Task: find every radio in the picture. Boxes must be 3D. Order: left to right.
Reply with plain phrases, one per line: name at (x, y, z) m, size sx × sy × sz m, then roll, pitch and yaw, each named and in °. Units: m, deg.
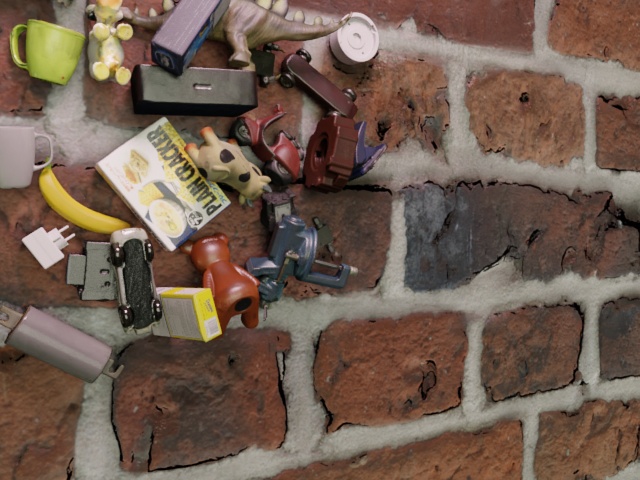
radio at (-0.247, -0.286, 1.048) m, size 0.229 × 0.131 × 0.073 m, roll -4°, pitch 94°, yaw -26°

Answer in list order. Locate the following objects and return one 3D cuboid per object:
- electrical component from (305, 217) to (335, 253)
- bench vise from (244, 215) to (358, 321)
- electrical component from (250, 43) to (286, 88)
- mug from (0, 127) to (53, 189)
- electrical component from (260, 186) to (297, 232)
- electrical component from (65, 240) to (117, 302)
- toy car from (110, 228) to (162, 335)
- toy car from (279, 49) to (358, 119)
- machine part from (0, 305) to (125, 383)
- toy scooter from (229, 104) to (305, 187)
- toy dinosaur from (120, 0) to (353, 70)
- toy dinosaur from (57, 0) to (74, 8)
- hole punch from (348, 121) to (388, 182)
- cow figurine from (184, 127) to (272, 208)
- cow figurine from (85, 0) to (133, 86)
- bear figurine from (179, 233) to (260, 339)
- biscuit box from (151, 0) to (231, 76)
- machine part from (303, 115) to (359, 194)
electrical component at (-0.003, -0.004, 1.244) m, size 0.063 × 0.021 × 0.094 m, roll -35°, pitch 108°, yaw -20°
bench vise at (-0.036, 0.066, 1.168) m, size 0.240 × 0.129 × 0.223 m, roll 14°, pitch 96°, yaw -19°
electrical component at (-0.121, -0.382, 1.154) m, size 0.078 × 0.045 × 0.102 m, roll 13°, pitch 87°, yaw -27°
mug at (-0.533, -0.146, 0.950) m, size 0.109 × 0.081 × 0.107 m, roll -5°, pitch 106°, yaw -31°
electrical component at (-0.089, -0.051, 1.180) m, size 0.075 × 0.048 × 0.119 m, roll -21°, pitch 132°, yaw -21°
electrical component at (-0.412, 0.059, 1.026) m, size 0.134 × 0.058 × 0.114 m, roll 3°, pitch 89°, yaw -27°
toy car at (-0.343, 0.078, 1.000) m, size 0.073 × 0.056 × 0.201 m, roll -10°, pitch 99°, yaw -33°
toy car at (-0.003, -0.339, 1.210) m, size 0.202 × 0.053 × 0.089 m, roll 35°, pitch 67°, yaw -19°
machine part at (-0.478, 0.194, 0.989) m, size 0.243 × 0.079 × 0.079 m, roll 36°, pitch 77°, yaw -24°
toy scooter at (-0.096, -0.214, 1.160) m, size 0.183 × 0.075 × 0.135 m, roll 45°, pitch 65°, yaw -21°
toy dinosaur at (-0.164, -0.433, 1.077) m, size 0.471 × 0.105 × 0.198 m, roll 5°, pitch 88°, yaw -16°
toy dinosaur at (-0.550, -0.495, 0.904) m, size 0.405 × 0.131 × 0.192 m, roll -11°, pitch 97°, yaw -19°
hole punch at (0.074, -0.196, 1.216) m, size 0.092 × 0.142 × 0.116 m, roll 47°, pitch 59°, yaw -22°
cow figurine at (-0.172, -0.139, 1.079) m, size 0.085 × 0.195 × 0.127 m, roll -35°, pitch 74°, yaw 14°
cow figurine at (-0.391, -0.372, 0.985) m, size 0.068 × 0.098 × 0.167 m, roll -4°, pitch 107°, yaw -36°
bear figurine at (-0.207, 0.083, 1.089) m, size 0.120 × 0.196 × 0.131 m, roll -14°, pitch 134°, yaw -37°
biscuit box at (-0.229, -0.393, 0.966) m, size 0.063 × 0.059 × 0.202 m, roll 27°, pitch 67°, yaw -4°
machine part at (0.019, -0.185, 1.167) m, size 0.056 × 0.179 × 0.179 m, roll 13°, pitch 87°, yaw -23°
